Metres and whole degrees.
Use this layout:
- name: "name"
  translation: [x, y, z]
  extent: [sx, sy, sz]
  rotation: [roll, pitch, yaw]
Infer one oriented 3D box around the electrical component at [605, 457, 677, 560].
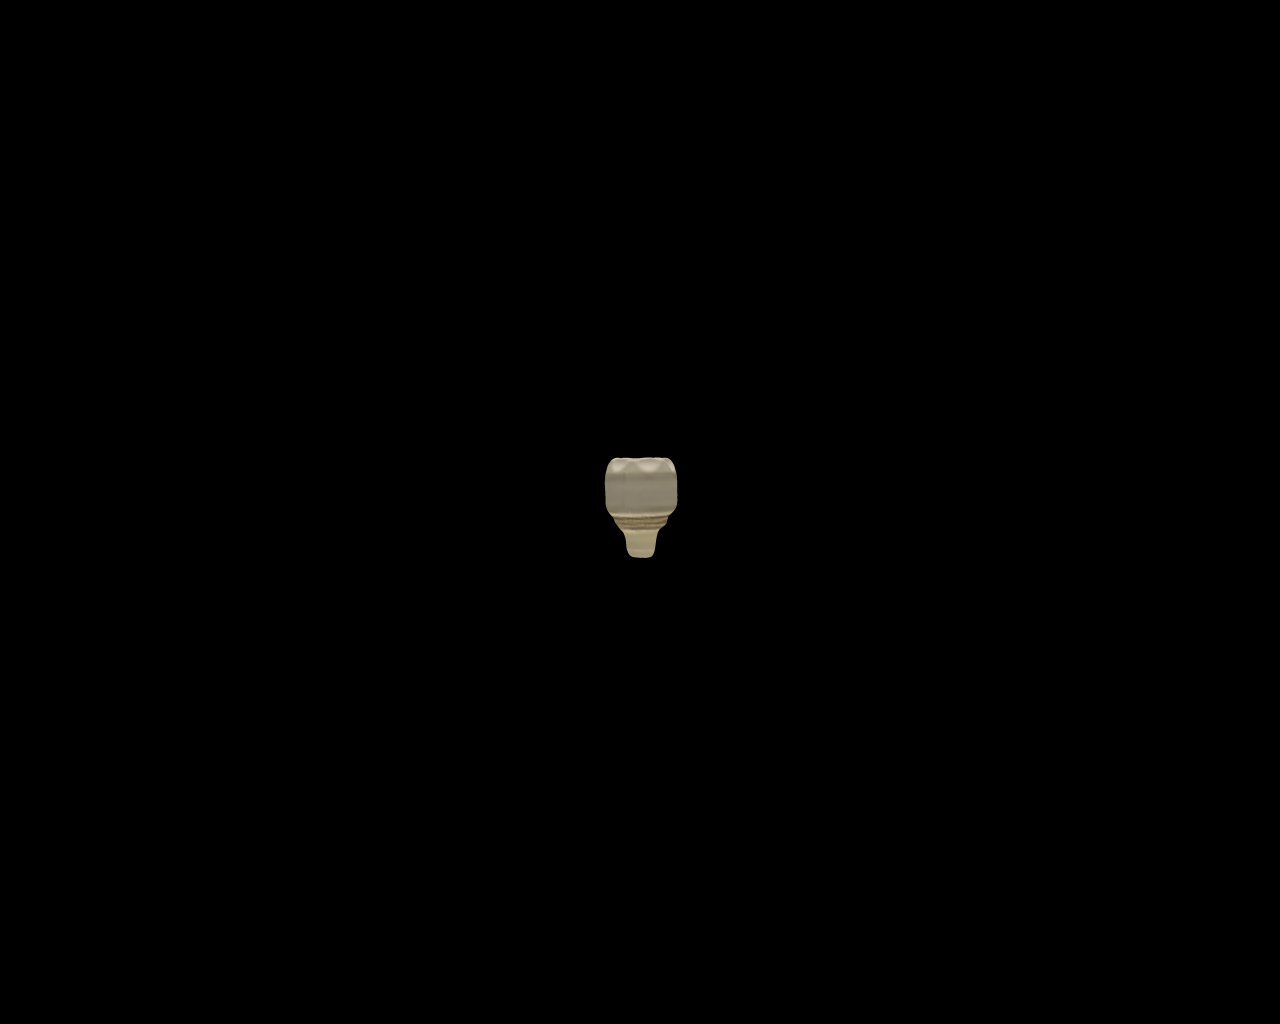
- name: "electrical component"
  translation: [0.001, -0.003, 0.650]
  extent: [0.043, 0.062, 0.043]
  rotation: [0, 3, 0]
